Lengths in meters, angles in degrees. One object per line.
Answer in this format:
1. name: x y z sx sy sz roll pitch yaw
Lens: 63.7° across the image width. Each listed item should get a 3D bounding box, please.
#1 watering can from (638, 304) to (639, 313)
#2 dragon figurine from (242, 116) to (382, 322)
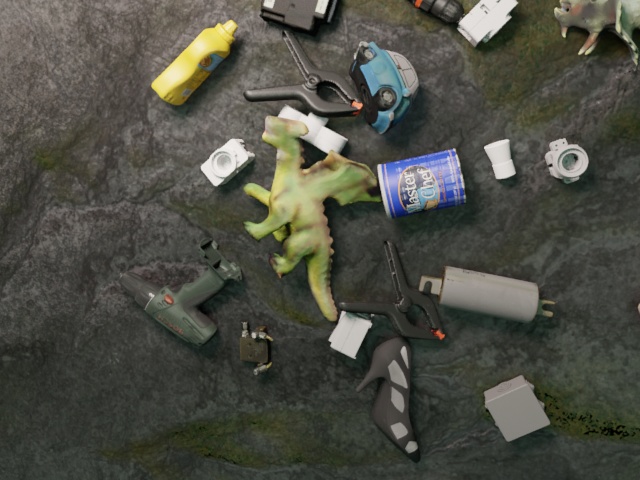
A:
1. watering can: 0.645 0.081 0.870 0.222 0.105 0.348 -41 90 13
2. dragon figurine: 0.003 -0.048 0.961 0.241 0.124 0.406 -31 109 16
